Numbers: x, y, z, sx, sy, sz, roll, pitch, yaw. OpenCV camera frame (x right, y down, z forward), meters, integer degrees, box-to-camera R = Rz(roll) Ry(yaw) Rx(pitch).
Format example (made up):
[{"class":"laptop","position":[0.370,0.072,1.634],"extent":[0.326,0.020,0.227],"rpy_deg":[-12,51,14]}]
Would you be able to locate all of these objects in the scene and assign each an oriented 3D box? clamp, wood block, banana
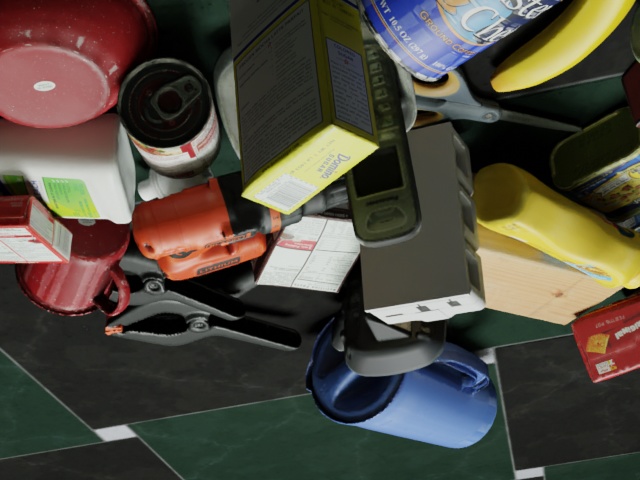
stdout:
[{"class":"clamp","position":[-0.121,0.082,1.138],"extent":[0.210,0.036,0.164],"rpy_deg":[-10,140,8]},{"class":"wood block","position":[0.177,0.008,1.021],"extent":[0.205,0.090,0.091],"rpy_deg":[14,143,-29]},{"class":"banana","position":[0.189,-0.172,0.782],"extent":[0.069,0.037,0.198],"rpy_deg":[17,145,-3]},{"class":"clamp","position":[-0.153,0.026,1.036],"extent":[0.171,0.039,0.120],"rpy_deg":[6,129,-4]}]

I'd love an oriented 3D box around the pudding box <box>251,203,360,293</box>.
[{"class":"pudding box","position":[-0.007,0.001,1.016],"extent":[0.090,0.039,0.114],"rpy_deg":[6,140,-21]}]

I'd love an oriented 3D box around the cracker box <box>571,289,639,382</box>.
[{"class":"cracker box","position":[0.372,0.072,1.100],"extent":[0.164,0.072,0.213],"rpy_deg":[-26,171,29]}]

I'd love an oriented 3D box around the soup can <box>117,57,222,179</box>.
[{"class":"soup can","position":[-0.111,-0.089,0.805],"extent":[0.068,0.068,0.102],"rpy_deg":[-5,170,-2]}]

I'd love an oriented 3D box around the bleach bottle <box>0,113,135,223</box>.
[{"class":"bleach bottle","position":[-0.282,-0.056,0.868],"extent":[0.251,0.068,0.102],"rpy_deg":[-2,153,-1]}]

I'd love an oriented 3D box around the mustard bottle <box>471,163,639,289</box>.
[{"class":"mustard bottle","position":[0.226,-0.003,0.939],"extent":[0.191,0.058,0.096],"rpy_deg":[25,-178,-22]}]

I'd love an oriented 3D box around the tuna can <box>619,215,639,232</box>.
[{"class":"tuna can","position":[0.338,-0.013,1.066],"extent":[0.086,0.034,0.086],"rpy_deg":[-4,149,-3]}]

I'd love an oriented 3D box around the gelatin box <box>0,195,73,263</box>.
[{"class":"gelatin box","position":[-0.251,-0.008,0.861],"extent":[0.073,0.030,0.089],"rpy_deg":[-1,159,10]}]

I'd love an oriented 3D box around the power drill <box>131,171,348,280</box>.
[{"class":"power drill","position":[-0.070,-0.018,0.900],"extent":[0.184,0.057,0.188],"rpy_deg":[-14,172,-13]}]

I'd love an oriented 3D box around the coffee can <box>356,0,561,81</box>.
[{"class":"coffee can","position":[0.104,-0.181,0.684],"extent":[0.141,0.103,0.102],"rpy_deg":[-30,142,34]}]

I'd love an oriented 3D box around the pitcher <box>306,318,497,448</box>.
[{"class":"pitcher","position":[0.115,0.169,1.241],"extent":[0.242,0.149,0.145],"rpy_deg":[27,97,-47]}]

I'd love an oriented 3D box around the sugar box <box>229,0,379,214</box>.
[{"class":"sugar box","position":[-0.014,-0.115,0.701],"extent":[0.048,0.176,0.094],"rpy_deg":[23,139,-35]}]

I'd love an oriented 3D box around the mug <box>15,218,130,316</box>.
[{"class":"mug","position":[-0.211,0.017,0.954],"extent":[0.093,0.117,0.082],"rpy_deg":[-29,162,-41]}]

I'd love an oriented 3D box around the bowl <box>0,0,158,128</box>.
[{"class":"bowl","position":[-0.197,-0.129,0.765],"extent":[0.162,0.055,0.162],"rpy_deg":[-5,149,-3]}]

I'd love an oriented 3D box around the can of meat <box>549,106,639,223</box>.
[{"class":"can of meat","position":[0.267,-0.066,0.942],"extent":[0.083,0.057,0.102],"rpy_deg":[22,142,-36]}]

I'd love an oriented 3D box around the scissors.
[{"class":"scissors","position":[0.136,-0.118,0.876],"extent":[0.201,0.016,0.096],"rpy_deg":[0,150,-9]}]

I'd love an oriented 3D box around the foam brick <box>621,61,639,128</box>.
[{"class":"foam brick","position":[0.295,-0.120,0.864],"extent":[0.078,0.053,0.051],"rpy_deg":[6,146,-20]}]
